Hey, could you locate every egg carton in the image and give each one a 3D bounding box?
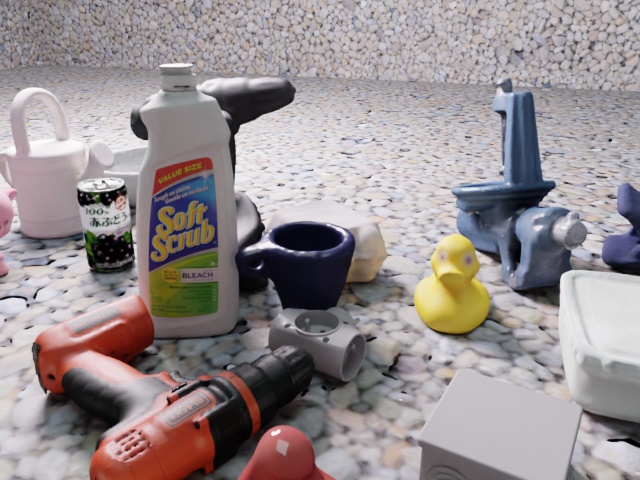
[{"bbox_3d":[0.006,0.002,0.685,0.107,0.069,0.149,-15,27,-31],"label":"egg carton"}]

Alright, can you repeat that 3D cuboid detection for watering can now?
[{"bbox_3d":[-0.364,-0.108,0.782,0.173,0.194,0.101,-2,23,-6],"label":"watering can"}]

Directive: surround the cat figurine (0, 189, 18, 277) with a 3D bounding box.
[{"bbox_3d":[-0.410,-0.015,0.660,0.128,0.118,0.067,-15,27,-32],"label":"cat figurine"}]

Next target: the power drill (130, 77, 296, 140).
[{"bbox_3d":[-0.144,-0.121,0.796,0.229,0.208,0.075,3,23,8],"label":"power drill"}]

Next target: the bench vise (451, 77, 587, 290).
[{"bbox_3d":[0.241,-0.068,0.660,0.122,0.220,0.206,-14,27,-30],"label":"bench vise"}]

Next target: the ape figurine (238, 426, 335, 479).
[{"bbox_3d":[-0.021,0.146,0.317,0.078,0.092,0.076,-10,25,-22],"label":"ape figurine"}]

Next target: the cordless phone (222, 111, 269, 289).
[{"bbox_3d":[-0.111,-0.044,0.645,0.094,0.185,0.147,-7,24,-16],"label":"cordless phone"}]

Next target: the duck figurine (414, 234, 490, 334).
[{"bbox_3d":[0.138,0.035,0.588,0.077,0.086,0.105,7,24,15],"label":"duck figurine"}]

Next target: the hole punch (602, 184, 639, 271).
[{"bbox_3d":[0.408,-0.015,0.703,0.100,0.091,0.109,11,25,23],"label":"hole punch"}]

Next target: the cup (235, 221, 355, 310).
[{"bbox_3d":[-0.023,0.041,0.562,0.118,0.095,0.091,-10,25,-22],"label":"cup"}]

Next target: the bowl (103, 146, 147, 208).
[{"bbox_3d":[-0.272,-0.093,0.901,0.167,0.075,0.167,0,23,0],"label":"bowl"}]
